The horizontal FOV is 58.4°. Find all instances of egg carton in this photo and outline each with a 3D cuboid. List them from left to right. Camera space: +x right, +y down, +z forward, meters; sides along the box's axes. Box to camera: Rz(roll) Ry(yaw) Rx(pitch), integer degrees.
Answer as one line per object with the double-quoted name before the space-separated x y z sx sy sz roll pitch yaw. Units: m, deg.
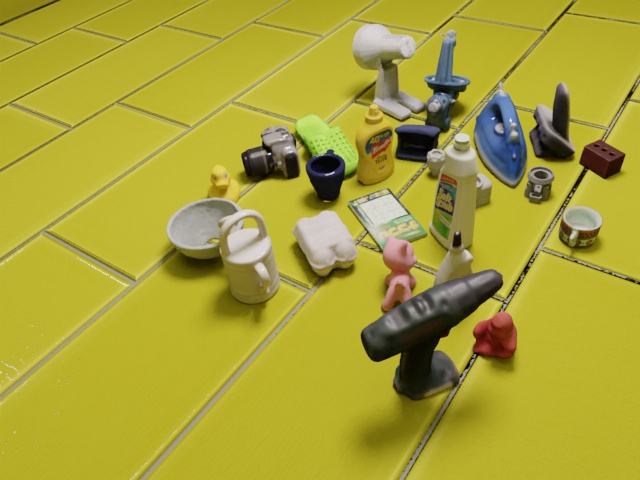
"egg carton" 0.011 0.004 1.184 0.107 0.069 0.150 -19 44 -13

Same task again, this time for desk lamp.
"desk lamp" 0.191 -0.470 1.566 0.118 0.214 0.202 -32 48 -25

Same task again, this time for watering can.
"watering can" -0.145 0.020 1.095 0.172 0.194 0.101 24 51 30

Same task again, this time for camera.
"camera" -0.128 -0.221 1.422 0.137 0.101 0.143 -16 43 -9

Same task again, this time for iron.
"iron" 0.441 -0.257 1.356 0.118 0.142 0.258 -3 43 4

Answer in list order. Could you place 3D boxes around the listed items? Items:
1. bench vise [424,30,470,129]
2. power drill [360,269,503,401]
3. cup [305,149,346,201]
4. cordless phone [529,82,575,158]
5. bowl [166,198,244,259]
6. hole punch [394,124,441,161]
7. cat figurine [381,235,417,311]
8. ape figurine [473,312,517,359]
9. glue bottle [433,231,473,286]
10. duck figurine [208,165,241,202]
"bench vise" 0.332 -0.411 1.479 0.121 0.220 0.207 0 43 7
"power drill" 0.176 0.153 0.899 0.230 0.209 0.075 -19 44 -13
"cup" 0.018 -0.147 1.328 0.091 0.095 0.118 3 43 10
"cordless phone" 0.561 -0.301 1.356 0.094 0.185 0.147 -3 43 4
"bowl" -0.239 -0.012 1.230 0.167 0.075 0.167 -4 43 4
"hole punch" 0.240 -0.261 1.424 0.108 0.091 0.101 9 45 17
"cat figurine" 0.149 0.055 1.076 0.067 0.118 0.128 1 43 9
"ape figurine" 0.301 0.155 0.966 0.076 0.092 0.077 -22 45 -16
"glue bottle" 0.243 0.050 1.027 0.078 0.173 0.037 -18 44 -12
"duck figurine" -0.233 -0.139 1.359 0.077 0.086 0.104 -14 43 -7
